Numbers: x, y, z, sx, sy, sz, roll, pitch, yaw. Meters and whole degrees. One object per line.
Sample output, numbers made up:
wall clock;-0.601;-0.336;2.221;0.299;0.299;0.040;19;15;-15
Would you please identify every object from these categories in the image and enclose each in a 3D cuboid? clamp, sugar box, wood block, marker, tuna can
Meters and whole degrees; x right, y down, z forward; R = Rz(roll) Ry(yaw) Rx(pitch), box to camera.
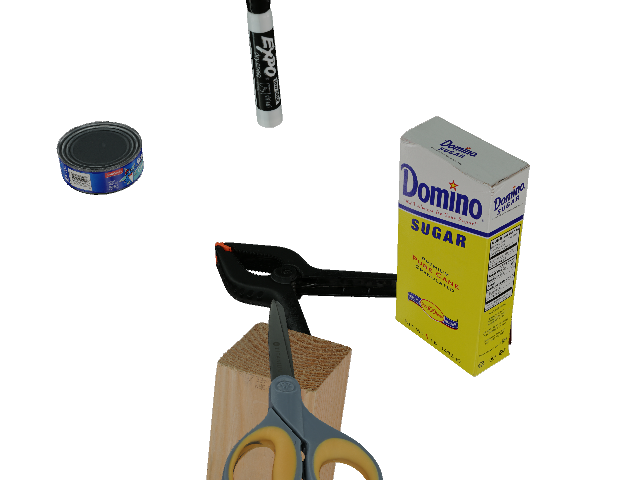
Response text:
clamp;-0.037;0.053;1.111;0.210;0.036;0.164;19;35;27
sugar box;0.100;0.006;0.790;0.048;0.176;0.093;-29;44;-28
wood block;-0.041;0.188;0.920;0.090;0.206;0.090;14;23;17
marker;-0.039;-0.131;0.734;0.020;0.121;0.020;-2;42;2
tuna can;-0.225;-0.085;1.094;0.086;0.034;0.086;1;41;-1

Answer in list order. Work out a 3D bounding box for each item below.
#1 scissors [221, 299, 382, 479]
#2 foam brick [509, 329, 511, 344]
scissors;-0.003;0.099;0.629;0.096;0.016;0.201;11;32;5
foam brick;0.162;0.070;1.089;0.053;0.078;0.051;11;17;39
